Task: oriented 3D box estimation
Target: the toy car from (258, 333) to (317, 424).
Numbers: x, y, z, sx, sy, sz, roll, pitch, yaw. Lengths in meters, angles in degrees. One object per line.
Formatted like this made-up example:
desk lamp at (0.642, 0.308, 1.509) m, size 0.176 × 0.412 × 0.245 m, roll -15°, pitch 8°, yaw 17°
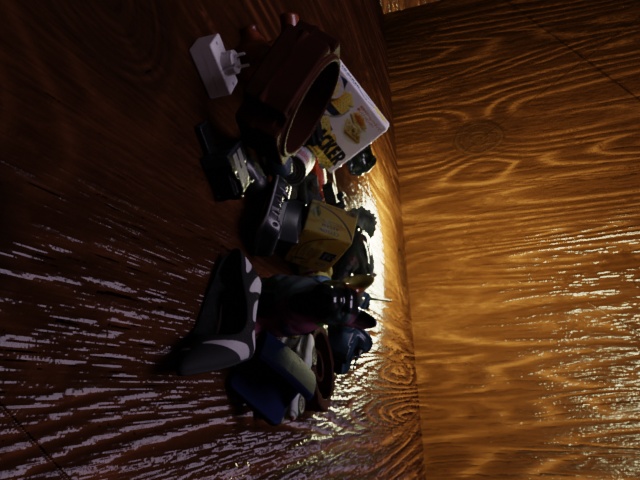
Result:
toy car at (-0.056, 0.238, 0.943) m, size 0.202 × 0.074 × 0.056 m, roll -70°, pitch 152°, yaw -58°

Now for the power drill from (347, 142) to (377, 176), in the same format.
power drill at (0.052, -0.266, 1.312) m, size 0.207 × 0.086 × 0.231 m, roll 53°, pitch -10°, yaw 41°

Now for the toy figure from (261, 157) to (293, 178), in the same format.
toy figure at (-0.094, -0.195, 1.034) m, size 0.058 × 0.064 × 0.154 m, roll -30°, pitch 112°, yaw -32°

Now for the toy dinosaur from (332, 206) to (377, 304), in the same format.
toy dinosaur at (0.074, 0.031, 1.298) m, size 0.405 × 0.131 × 0.192 m, roll -67°, pitch 154°, yaw -74°

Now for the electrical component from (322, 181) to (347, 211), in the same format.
electrical component at (0.036, -0.094, 1.237) m, size 0.102 × 0.045 × 0.078 m, roll -82°, pitch 159°, yaw -75°

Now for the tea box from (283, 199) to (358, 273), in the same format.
tea box at (-0.002, -0.003, 1.044) m, size 0.169 × 0.098 × 0.068 m, roll 123°, pitch -17°, yaw -62°

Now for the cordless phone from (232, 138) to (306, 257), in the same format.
cordless phone at (-0.108, -0.076, 0.929) m, size 0.184 × 0.089 × 0.147 m, roll 56°, pitch 29°, yaw -35°

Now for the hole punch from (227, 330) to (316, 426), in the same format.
hole punch at (-0.063, 0.199, 0.824) m, size 0.142 × 0.092 × 0.116 m, roll 40°, pitch 29°, yaw -6°

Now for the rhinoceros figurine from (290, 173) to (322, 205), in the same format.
rhinoceros figurine at (-0.019, -0.055, 1.223) m, size 0.112 × 0.073 × 0.190 m, roll -88°, pitch 164°, yaw -70°

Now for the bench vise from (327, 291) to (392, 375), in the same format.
bench vise at (0.074, 0.203, 1.293) m, size 0.241 × 0.129 × 0.223 m, roll -56°, pitch 148°, yaw -41°

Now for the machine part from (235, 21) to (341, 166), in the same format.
machine part at (-0.046, -0.238, 0.896) m, size 0.201 × 0.087 × 0.201 m, roll -57°, pitch 174°, yaw -9°

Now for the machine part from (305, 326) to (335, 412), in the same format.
machine part at (-0.017, 0.259, 1.103) m, size 0.179 × 0.056 × 0.179 m, roll -9°, pitch 90°, yaw -75°

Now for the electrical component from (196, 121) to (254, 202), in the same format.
electrical component at (-0.148, -0.127, 0.833) m, size 0.075 × 0.048 × 0.119 m, roll -68°, pitch 149°, yaw -61°

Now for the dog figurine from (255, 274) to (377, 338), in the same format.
dog figurine at (-0.007, 0.111, 0.911) m, size 0.191 × 0.219 × 0.108 m, roll 36°, pitch 52°, yaw -68°

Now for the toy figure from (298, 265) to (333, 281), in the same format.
toy figure at (-0.013, 0.085, 1.151) m, size 0.089 × 0.082 × 0.180 m, roll 111°, pitch -27°, yaw -64°

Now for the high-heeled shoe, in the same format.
high-heeled shoe at (-0.136, 0.088, 0.725) m, size 0.248 × 0.086 × 0.145 m, roll -11°, pitch 91°, yaw -79°

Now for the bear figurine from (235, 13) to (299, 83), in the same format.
bear figurine at (-0.106, -0.341, 0.958) m, size 0.196 × 0.120 × 0.131 m, roll -31°, pitch 109°, yaw -67°

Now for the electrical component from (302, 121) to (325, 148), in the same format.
electrical component at (-0.059, -0.249, 1.077) m, size 0.058 × 0.115 × 0.134 m, roll -73°, pitch 152°, yaw -65°
